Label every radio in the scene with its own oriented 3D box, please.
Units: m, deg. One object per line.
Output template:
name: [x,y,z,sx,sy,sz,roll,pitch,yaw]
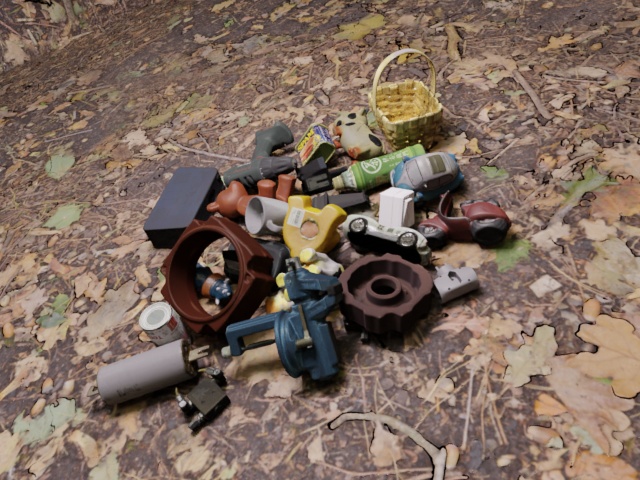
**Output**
radio: [-0.333,-0.085,1.343,0.131,0.073,0.230,0,49,17]

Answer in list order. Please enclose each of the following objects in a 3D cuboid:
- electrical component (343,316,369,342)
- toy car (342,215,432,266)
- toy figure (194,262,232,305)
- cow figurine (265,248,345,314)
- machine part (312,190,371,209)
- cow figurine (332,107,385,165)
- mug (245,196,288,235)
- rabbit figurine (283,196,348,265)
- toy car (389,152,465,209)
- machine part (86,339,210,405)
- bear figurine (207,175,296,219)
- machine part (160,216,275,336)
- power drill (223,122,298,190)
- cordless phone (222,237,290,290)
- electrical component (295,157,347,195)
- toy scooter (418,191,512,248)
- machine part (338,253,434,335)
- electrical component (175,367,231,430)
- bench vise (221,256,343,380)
electrical component: [0.075,0.149,1.009,0.063,0.021,0.094,-1,47,17]
toy car: [0.135,0.001,1.098,0.202,0.073,0.056,17,55,32]
toy figure: [-0.240,0.090,1.147,0.155,0.064,0.058,23,20,29]
cow figurine: [-0.032,0.095,1.045,0.167,0.098,0.068,-46,48,27]
machine part: [0.046,-0.085,1.241,0.139,0.039,0.084,-8,39,13]
cow figurine: [0.097,-0.268,1.366,0.127,0.085,0.195,-19,49,-19]
mug: [-0.090,-0.047,1.152,0.107,0.080,0.110,0,21,-37]
rabbit figurine: [-0.002,-0.003,1.108,0.122,0.173,0.162,8,91,12]
toy car: [0.239,-0.142,1.167,0.162,0.103,0.109,-16,76,-2]
machine part: [-0.321,0.246,1.001,0.243,0.079,0.079,-19,44,1]
bear figurine: [-0.166,-0.102,1.270,0.196,0.131,0.120,20,25,29]
machine part: [-0.206,0.070,1.055,0.201,0.087,0.201,41,99,26]
power drill: [-0.129,-0.210,1.369,0.232,0.085,0.207,-17,42,31]
cordless phone: [-0.113,0.018,1.176,0.147,0.088,0.184,11,40,28]
electrical component: [0.005,-0.158,1.300,0.119,0.074,0.048,-22,44,3]
toy scooter: [0.293,-0.050,1.100,0.184,0.075,0.135,-5,44,20]
machine part: [0.118,0.098,0.997,0.179,0.055,0.179,-4,36,3]
electrical component: [-0.209,0.277,0.960,0.102,0.045,0.078,-37,45,-18]
bench vise: [-0.071,0.149,0.947,0.241,0.223,0.129,-17,8,14]
